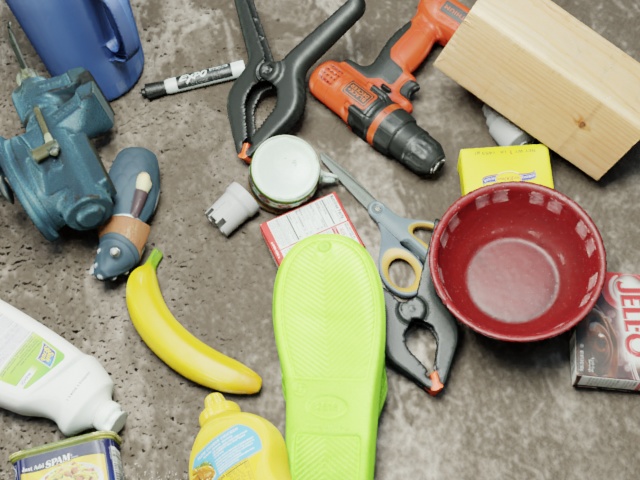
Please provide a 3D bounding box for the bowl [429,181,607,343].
[{"bbox_3d":[0.182,0.028,1.000,0.162,0.055,0.162,-2,65,4],"label":"bowl"}]

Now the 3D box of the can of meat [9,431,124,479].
[{"bbox_3d":[-0.229,0.232,0.984,0.102,0.057,0.084,-14,64,-2],"label":"can of meat"}]

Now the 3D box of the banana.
[{"bbox_3d":[-0.139,0.090,1.058,0.069,0.037,0.198,-36,65,-11],"label":"banana"}]

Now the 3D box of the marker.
[{"bbox_3d":[-0.143,-0.181,1.209,0.121,0.020,0.020,-14,62,-2],"label":"marker"}]

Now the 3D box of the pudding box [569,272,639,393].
[{"bbox_3d":[0.284,0.087,1.015,0.090,0.039,0.113,5,65,3],"label":"pudding box"}]

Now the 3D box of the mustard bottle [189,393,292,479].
[{"bbox_3d":[-0.070,0.214,0.960,0.096,0.058,0.192,-41,46,13],"label":"mustard bottle"}]

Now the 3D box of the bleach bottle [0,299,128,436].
[{"bbox_3d":[-0.302,0.125,1.044,0.251,0.068,0.102,28,69,16],"label":"bleach bottle"}]

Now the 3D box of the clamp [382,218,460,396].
[{"bbox_3d":[0.096,0.062,1.037,0.120,0.039,0.171,-27,76,1],"label":"clamp"}]

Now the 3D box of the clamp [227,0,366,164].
[{"bbox_3d":[-0.040,-0.183,1.156,0.165,0.036,0.210,5,77,29],"label":"clamp"}]

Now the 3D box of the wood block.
[{"bbox_3d":[0.232,-0.167,1.079,0.206,0.091,0.090,36,51,0],"label":"wood block"}]

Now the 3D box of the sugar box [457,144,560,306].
[{"bbox_3d":[0.192,-0.010,1.072,0.093,0.048,0.176,-4,61,3],"label":"sugar box"}]

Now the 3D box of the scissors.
[{"bbox_3d":[0.055,-0.012,1.104,0.202,0.016,0.096,31,72,22],"label":"scissors"}]

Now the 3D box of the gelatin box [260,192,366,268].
[{"bbox_3d":[-0.007,0.001,1.096,0.089,0.030,0.073,-24,62,-7],"label":"gelatin box"}]

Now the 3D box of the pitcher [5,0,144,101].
[{"bbox_3d":[-0.256,-0.247,1.128,0.145,0.243,0.149,-5,63,3],"label":"pitcher"}]

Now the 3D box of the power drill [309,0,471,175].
[{"bbox_3d":[0.109,-0.174,1.159,0.187,0.057,0.185,-42,66,-15],"label":"power drill"}]
